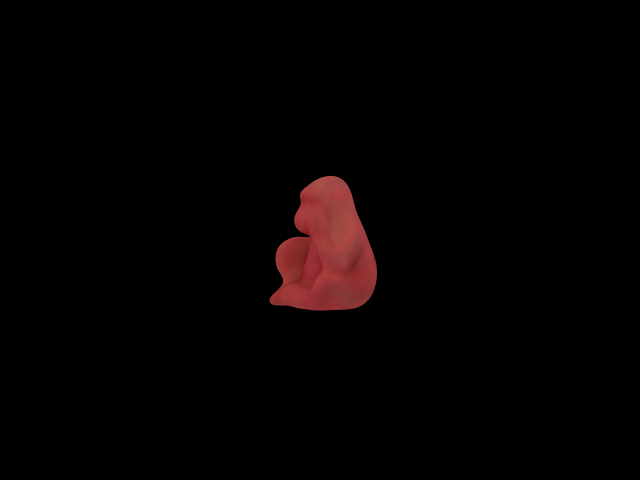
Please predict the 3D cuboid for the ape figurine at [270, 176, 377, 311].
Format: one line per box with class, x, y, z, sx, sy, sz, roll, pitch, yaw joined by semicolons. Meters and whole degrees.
ape figurine;0.004;0.001;0.400;0.076;0.092;0.077;-2;7;-13
